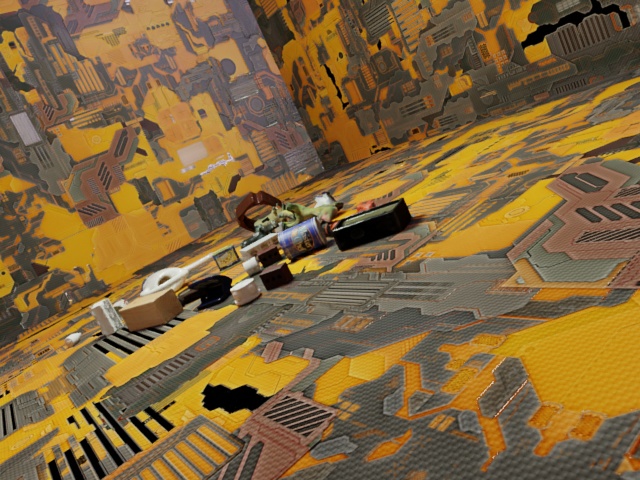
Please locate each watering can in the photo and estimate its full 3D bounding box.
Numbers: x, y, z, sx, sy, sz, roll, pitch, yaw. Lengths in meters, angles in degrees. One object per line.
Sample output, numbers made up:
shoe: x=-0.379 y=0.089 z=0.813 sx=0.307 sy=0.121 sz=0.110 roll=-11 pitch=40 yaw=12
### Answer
watering can: x=-0.620 y=0.158 z=2.190 sx=0.223 sy=0.103 sz=0.353 roll=-13 pitch=16 yaw=49

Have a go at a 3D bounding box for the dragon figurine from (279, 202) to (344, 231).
dragon figurine: x=-0.028 y=-0.103 z=1.964 sx=0.243 sy=0.121 sz=0.412 roll=-8 pitch=9 yaw=-9

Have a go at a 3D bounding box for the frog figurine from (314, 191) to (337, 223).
frog figurine: x=0.007 y=-0.109 z=2.169 sx=0.137 sy=0.121 sz=0.162 roll=-2 pitch=60 yaw=46
